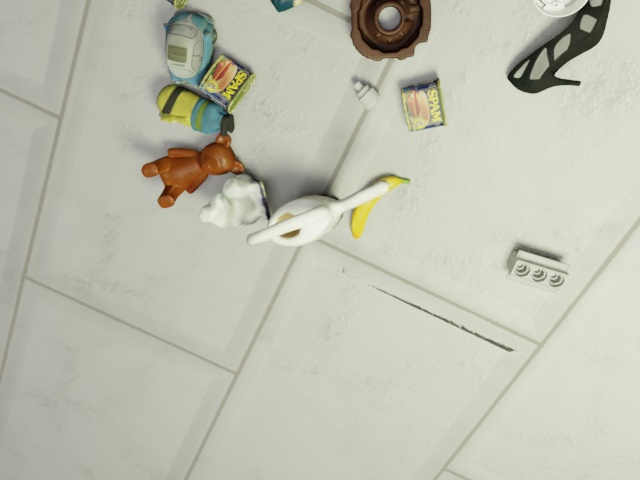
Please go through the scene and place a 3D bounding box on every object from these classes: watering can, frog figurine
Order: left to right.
[{"bbox_3d":[-0.206,-0.082,1.206,0.160,0.125,0.134,-18,-33,-13],"label":"frog figurine"},{"bbox_3d":[0.003,-0.058,1.150,0.346,0.104,0.226,-20,2,15],"label":"watering can"}]
